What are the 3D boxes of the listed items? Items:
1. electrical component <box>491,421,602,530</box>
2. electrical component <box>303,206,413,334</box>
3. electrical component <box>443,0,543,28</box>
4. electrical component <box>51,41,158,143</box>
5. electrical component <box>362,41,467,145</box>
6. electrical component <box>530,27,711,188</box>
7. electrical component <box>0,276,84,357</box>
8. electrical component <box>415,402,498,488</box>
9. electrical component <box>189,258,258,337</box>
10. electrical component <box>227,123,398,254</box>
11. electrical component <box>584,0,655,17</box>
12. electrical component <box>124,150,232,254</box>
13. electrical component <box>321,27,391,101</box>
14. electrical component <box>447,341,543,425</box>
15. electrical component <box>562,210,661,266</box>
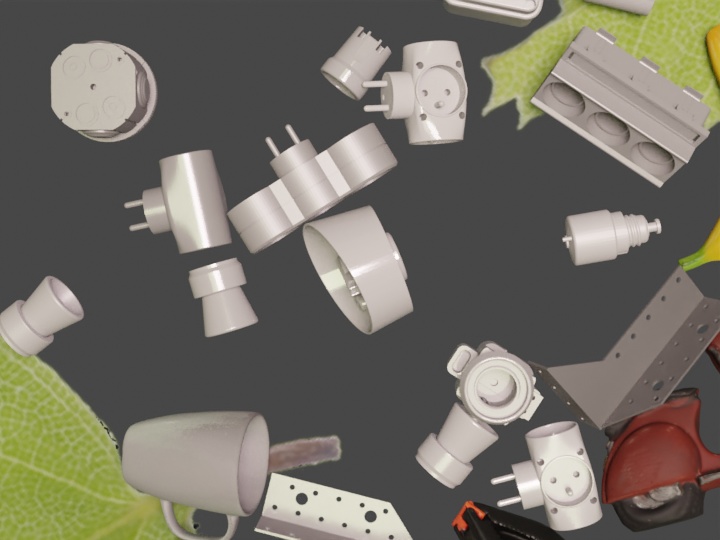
[{"bbox_3d":[0.146,0.169,0.864,0.079,0.044,0.077,-15,92,3],"label":"electrical component"},{"bbox_3d":[0.000,0.000,0.839,0.064,0.099,0.099,-22,92,-3],"label":"electrical component"},{"bbox_3d":[0.111,-0.254,0.839,0.078,0.057,0.113,12,93,2],"label":"electrical component"},{"bbox_3d":[-0.207,-0.144,0.863,0.080,0.051,0.080,0,93,3],"label":"electrical component"},{"bbox_3d":[0.041,-0.138,0.849,0.079,0.044,0.077,-4,93,-14],"label":"electrical component"},{"bbox_3d":[0.204,-0.129,0.834,0.121,0.078,0.063,34,64,1],"label":"electrical component"},{"bbox_3d":[-0.261,0.038,0.877,0.055,0.045,0.045,-38,91,5],"label":"electrical component"},{"bbox_3d":[0.077,0.141,0.866,0.045,0.045,0.055,39,94,0],"label":"electrical component"},{"bbox_3d":[-0.111,0.022,0.869,0.045,0.045,0.055,-16,92,3],"label":"electrical component"},{"bbox_3d":[-0.047,-0.079,0.857,0.138,0.052,0.073,-32,91,4],"label":"electrical component"},{"bbox_3d":[0.191,-0.230,0.843,0.081,0.043,0.043,15,93,2],"label":"electrical component"},{"bbox_3d":[-0.150,-0.051,0.868,0.079,0.044,0.077,-12,92,3],"label":"electrical component"},{"bbox_3d":[-0.002,-0.165,0.858,0.040,0.040,0.046,38,88,0],"label":"electrical component"},{"bbox_3d":[0.108,0.091,0.856,0.078,0.057,0.058,32,94,1],"label":"electrical component"},{"bbox_3d":[0.199,-0.028,0.854,0.078,0.040,0.040,-10,92,3],"label":"electrical component"}]
